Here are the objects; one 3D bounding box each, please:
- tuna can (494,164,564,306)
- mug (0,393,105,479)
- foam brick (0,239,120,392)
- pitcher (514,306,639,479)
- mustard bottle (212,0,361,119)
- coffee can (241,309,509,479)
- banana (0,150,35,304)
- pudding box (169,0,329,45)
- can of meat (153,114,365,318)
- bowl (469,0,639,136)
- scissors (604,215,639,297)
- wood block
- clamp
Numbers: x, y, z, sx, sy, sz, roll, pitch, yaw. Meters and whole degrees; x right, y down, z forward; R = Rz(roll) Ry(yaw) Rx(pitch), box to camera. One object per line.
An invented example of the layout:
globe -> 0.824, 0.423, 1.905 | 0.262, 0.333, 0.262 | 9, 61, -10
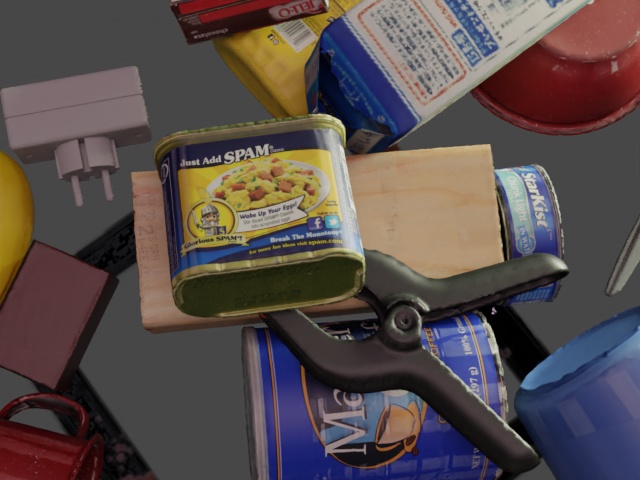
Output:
tuna can -> 0.120, -0.003, 0.656 | 0.033, 0.086, 0.086 | -6, 82, -4
mug -> -0.174, 0.137, 0.614 | 0.081, 0.093, 0.117 | 14, 50, 1
foam brick -> -0.162, 0.046, 0.639 | 0.051, 0.053, 0.078 | 25, 80, -1
pitcher -> 0.227, 0.156, 0.607 | 0.145, 0.149, 0.243 | -35, 88, 22
mustard bottle -> 0.029, -0.159, 0.682 | 0.191, 0.058, 0.096 | -39, 73, -9
coffee can -> 0.028, 0.097, 0.624 | 0.140, 0.103, 0.103 | -4, 82, -6
banana -> -0.221, 0.028, 0.646 | 0.070, 0.037, 0.198 | 19, 79, 14
pudding box -> -0.042, -0.176, 0.653 | 0.090, 0.039, 0.113 | -10, 53, 12
can of meat -> -0.031, -0.011, 0.547 | 0.102, 0.057, 0.084 | -8, 60, -3
bowl -> 0.162, -0.152, 0.697 | 0.162, 0.055, 0.162 | 1, 82, -6
scissors -> 0.258, -0.045, 0.710 | 0.096, 0.016, 0.202 | 17, 81, -3
wood block -> -0.004, 0.001, 0.641 | 0.206, 0.091, 0.090 | -5, 83, -6
clamp -> 0.052, 0.041, 0.573 | 0.171, 0.039, 0.120 | 22, 64, 3
